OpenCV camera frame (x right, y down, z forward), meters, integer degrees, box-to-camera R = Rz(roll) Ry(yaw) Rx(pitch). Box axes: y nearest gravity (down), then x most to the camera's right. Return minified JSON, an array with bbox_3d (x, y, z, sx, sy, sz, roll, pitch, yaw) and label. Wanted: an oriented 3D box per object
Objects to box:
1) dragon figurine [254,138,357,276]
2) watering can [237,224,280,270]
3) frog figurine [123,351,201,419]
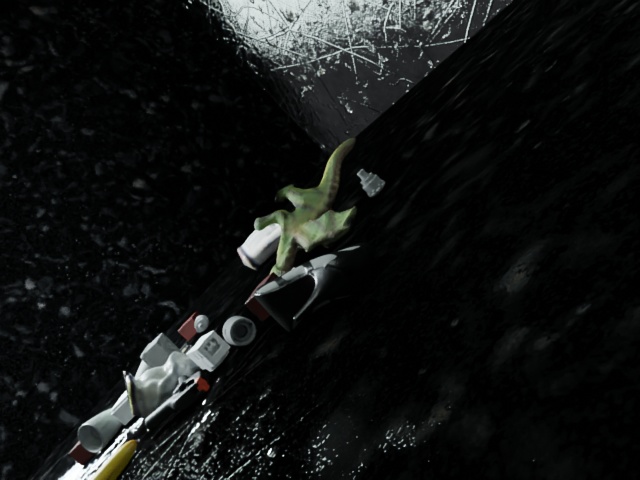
[{"bbox_3d":[0.003,-0.057,1.131,0.412,0.120,0.245,-52,37,-5],"label":"dragon figurine"},{"bbox_3d":[-0.182,0.004,1.755,0.225,0.103,0.348,-46,8,-3],"label":"watering can"},{"bbox_3d":[-0.330,0.309,1.106,0.160,0.124,0.135,-9,-19,-25],"label":"frog figurine"}]
